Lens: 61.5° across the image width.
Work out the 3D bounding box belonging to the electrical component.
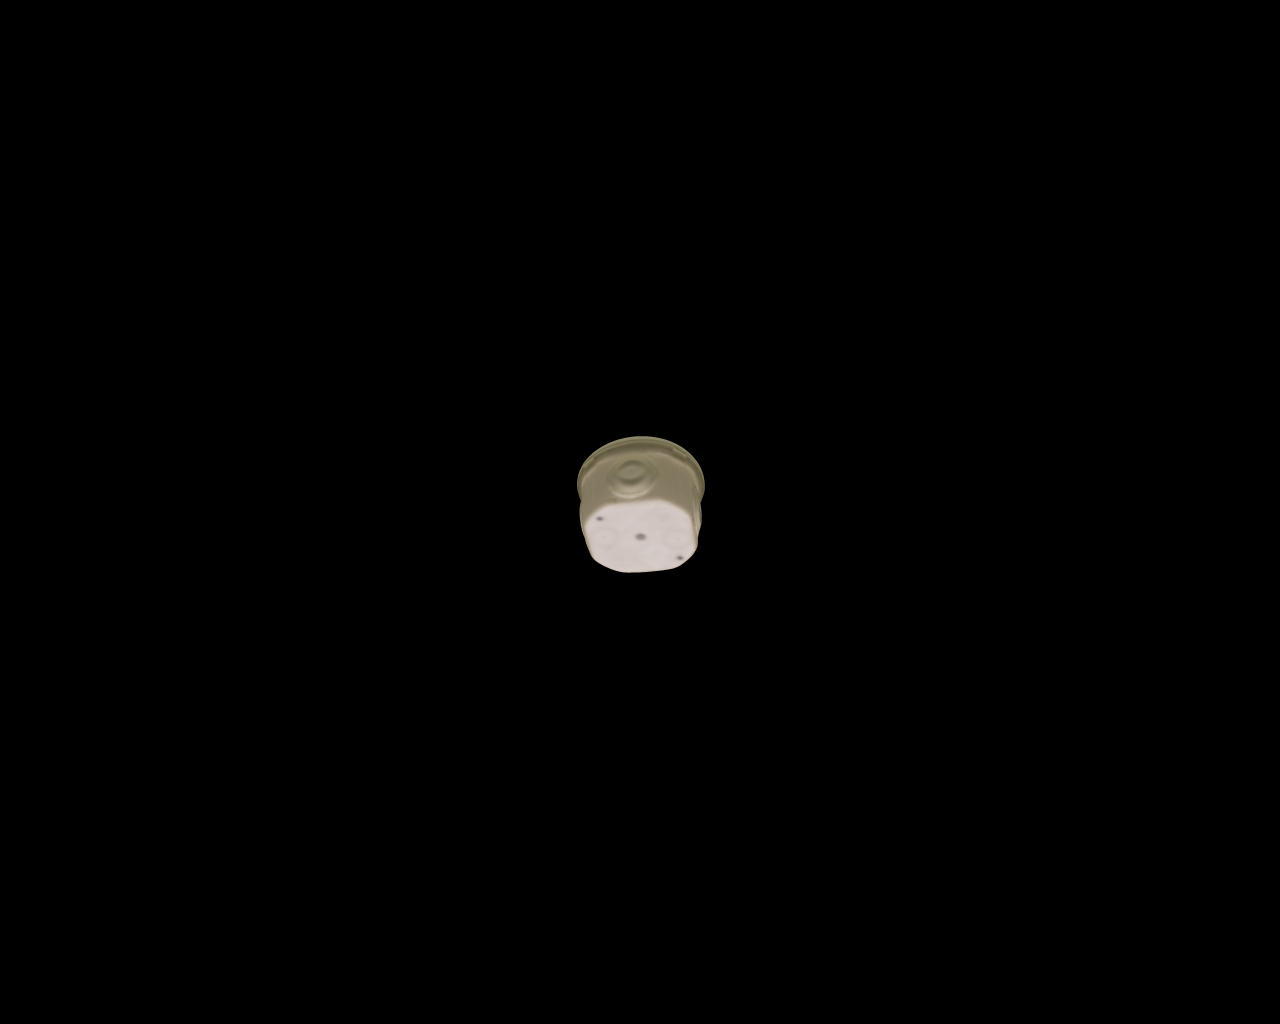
[{"bbox_3d":[0.001,-0.003,0.650,0.080,0.051,0.080,0,-43,0],"label":"electrical component"}]
